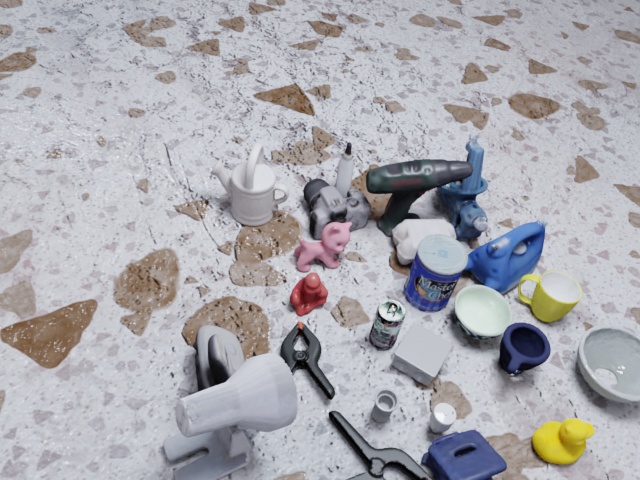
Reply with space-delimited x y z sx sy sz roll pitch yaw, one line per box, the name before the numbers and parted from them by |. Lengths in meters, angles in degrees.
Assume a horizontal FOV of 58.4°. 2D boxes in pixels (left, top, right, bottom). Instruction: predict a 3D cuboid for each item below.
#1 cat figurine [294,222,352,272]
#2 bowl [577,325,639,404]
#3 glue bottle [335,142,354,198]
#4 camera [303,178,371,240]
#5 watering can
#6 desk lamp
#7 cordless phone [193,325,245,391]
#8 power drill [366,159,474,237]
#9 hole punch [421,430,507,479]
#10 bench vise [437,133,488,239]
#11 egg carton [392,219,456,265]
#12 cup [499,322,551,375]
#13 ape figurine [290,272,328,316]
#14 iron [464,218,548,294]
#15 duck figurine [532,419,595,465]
cat figurine | 0.011 0.004 1.235 0.128 0.118 0.067 -8 51 -15
bowl | 0.580 0.256 1.131 0.167 0.075 0.167 4 49 -5
glue bottle | 0.058 -0.162 1.348 0.037 0.173 0.078 6 49 -3
camera | 0.030 -0.089 1.329 0.143 0.101 0.136 -16 54 -20
watering can | -0.156 -0.130 1.275 0.173 0.194 0.101 -2 50 -10
desk lamp | -0.144 0.287 0.906 0.204 0.213 0.117 -20 55 -23
cordless phone | -0.174 0.196 0.999 0.094 0.185 0.147 -10 52 -16
power drill | 0.211 -0.100 1.293 0.230 0.208 0.075 0 50 -8
hole punch | 0.242 0.374 0.969 0.109 0.091 0.101 -14 53 -19
bench vise | 0.356 -0.123 1.327 0.122 0.220 0.207 -20 55 -23
egg carton | 0.241 0.005 1.300 0.150 0.069 0.107 -1 50 -9
cup | 0.381 0.230 1.111 0.091 0.095 0.118 31 52 18
ape figurine | -0.020 0.101 1.164 0.078 0.092 0.076 7 49 -2
iron | 0.437 0.012 1.275 0.259 0.141 0.118 -27 58 -28
duck figurine | 0.438 0.351 1.021 0.105 0.086 0.077 -5 50 -12
